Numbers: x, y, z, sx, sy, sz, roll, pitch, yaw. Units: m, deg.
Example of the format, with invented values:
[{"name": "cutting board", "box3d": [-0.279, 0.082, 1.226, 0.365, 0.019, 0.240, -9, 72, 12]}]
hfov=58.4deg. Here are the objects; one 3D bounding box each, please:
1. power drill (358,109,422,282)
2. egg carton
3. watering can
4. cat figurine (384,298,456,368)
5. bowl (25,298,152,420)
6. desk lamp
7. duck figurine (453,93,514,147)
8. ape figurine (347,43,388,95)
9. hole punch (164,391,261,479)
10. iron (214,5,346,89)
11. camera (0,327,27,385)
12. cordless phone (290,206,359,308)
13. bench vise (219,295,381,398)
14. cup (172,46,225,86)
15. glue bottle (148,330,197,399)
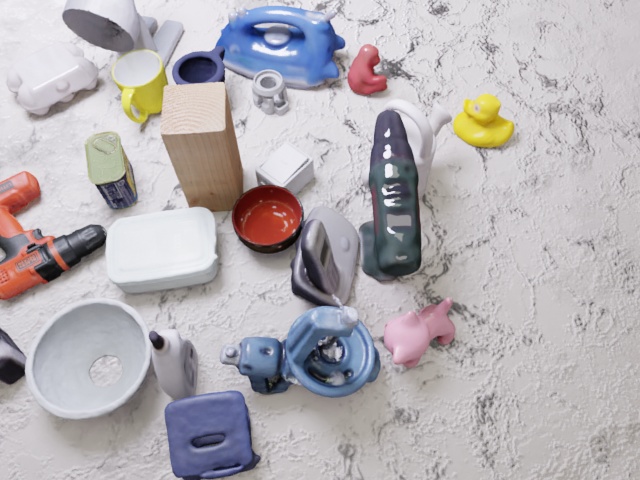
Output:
[{"name": "power drill", "box3d": [0.099, -0.039, 0.828, 0.075, 0.208, 0.229, -3, 61, -1]}, {"name": "egg carton", "box3d": [-0.489, -0.297, 1.050, 0.150, 0.069, 0.107, -37, 67, -18]}, {"name": "watering can", "box3d": [0.134, -0.149, 0.897, 0.100, 0.194, 0.173, 23, 64, 13]}, {"name": "cat figurine", "box3d": [0.135, 0.124, 0.791, 0.128, 0.118, 0.067, -34, 66, -17]}, {"name": "bowl", "box3d": [-0.307, 0.170, 0.791, 0.167, 0.075, 0.167, 0, 61, 0]}, {"name": "desk lamp", "box3d": [-0.348, -0.402, 1.025, 0.118, 0.213, 0.203, 12, 62, 7]}, {"name": "duck figurine", "box3d": [0.289, -0.214, 0.994, 0.104, 0.086, 0.077, 18, 63, 10]}, {"name": "ape figurine", "box3d": [0.088, -0.317, 1.047, 0.076, 0.092, 0.077, -8, 61, -4]}, {"name": "hole punch", "box3d": [-0.138, 0.253, 0.736, 0.108, 0.091, 0.101, -9, 62, -5]}, {"name": "iron", "box3d": [-0.085, -0.374, 1.050, 0.258, 0.141, 0.118, 7, 62, 4]}, {"name": "camera", "box3d": [-0.504, 0.161, 0.781, 0.143, 0.101, 0.137, 38, 68, 19]}, {"name": "cordless phone", "box3d": [0.008, 0.003, 0.819, 0.094, 0.185, 0.147, 8, 62, 5]}, {"name": "bench vise", "box3d": [-0.020, 0.146, 0.721, 0.207, 0.220, 0.121, -17, 62, -9]}, {"name": "cup", "box3d": [-0.203, -0.283, 1.027, 0.091, 0.095, 0.118, 25, 64, 14]}, {"name": "glue bottle", "box3d": [-0.194, 0.151, 0.745, 0.037, 0.173, 0.078, -2, 61, 0]}]
